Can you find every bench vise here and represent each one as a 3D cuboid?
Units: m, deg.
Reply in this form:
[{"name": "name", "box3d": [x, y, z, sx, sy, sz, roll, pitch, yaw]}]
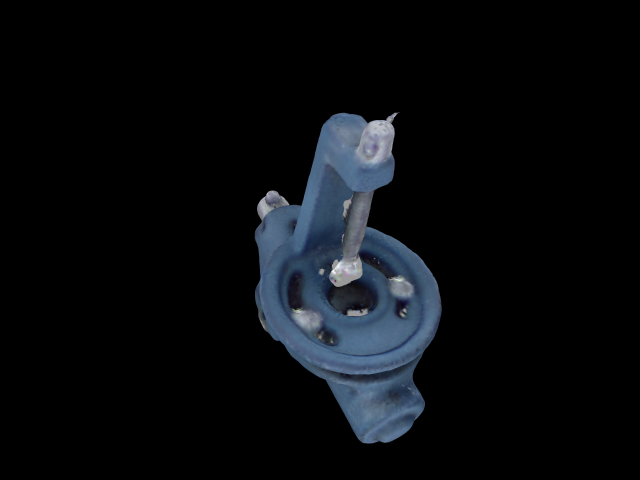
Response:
[{"name": "bench vise", "box3d": [-0.005, 0.006, 0.393, 0.122, 0.220, 0.206, -29, 43, -36]}]
